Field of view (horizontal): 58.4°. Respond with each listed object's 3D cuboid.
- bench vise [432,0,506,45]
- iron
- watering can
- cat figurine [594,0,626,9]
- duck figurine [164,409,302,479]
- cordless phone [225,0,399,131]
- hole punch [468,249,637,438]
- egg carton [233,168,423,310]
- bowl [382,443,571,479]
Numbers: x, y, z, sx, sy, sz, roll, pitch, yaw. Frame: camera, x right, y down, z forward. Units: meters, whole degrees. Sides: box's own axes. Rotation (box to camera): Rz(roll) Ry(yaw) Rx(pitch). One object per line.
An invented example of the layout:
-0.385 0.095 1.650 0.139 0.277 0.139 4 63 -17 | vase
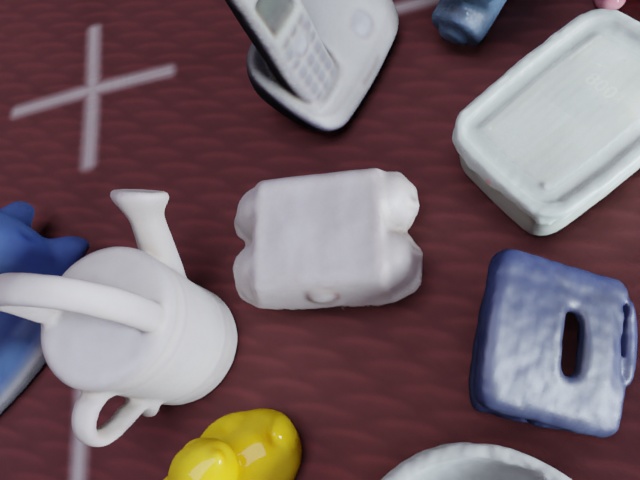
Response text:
0.144 -0.291 0.439 0.121 0.220 0.207 15 74 20 | bench vise
-0.315 0.078 0.464 0.118 0.142 0.258 26 79 22 | iron
-0.141 0.048 0.400 0.101 0.194 0.173 -16 67 9 | watering can
0.257 -0.248 0.449 0.067 0.118 0.128 -4 69 14 | cat figurine
-0.067 0.159 0.399 0.104 0.086 0.077 -34 65 1 | duck figurine
-0.009 -0.190 0.460 0.094 0.185 0.148 21 77 21 | cordless phone
0.151 0.066 0.373 0.101 0.091 0.109 7 72 17 | hole punch
0.004 0.002 0.448 0.150 0.069 0.107 -6 69 13 | egg carton
0.097 0.210 0.342 0.167 0.075 0.167 -5 69 13 | bowl
